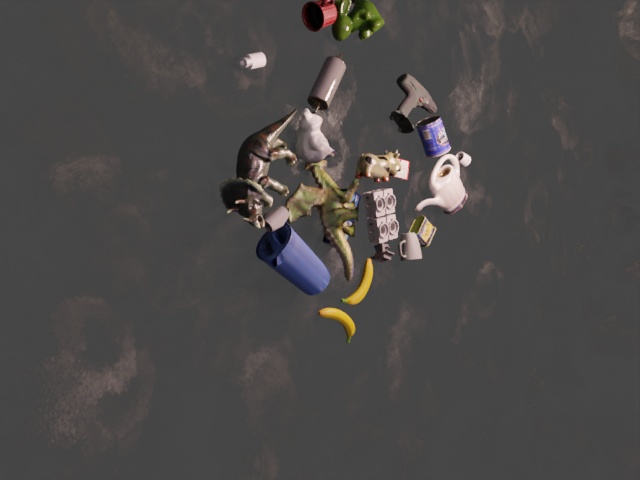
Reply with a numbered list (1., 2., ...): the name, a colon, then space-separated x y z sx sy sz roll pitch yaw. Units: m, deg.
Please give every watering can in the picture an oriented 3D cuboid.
1. watering can: 0.499 -0.190 2.109 0.104 0.354 0.221 2 -40 47

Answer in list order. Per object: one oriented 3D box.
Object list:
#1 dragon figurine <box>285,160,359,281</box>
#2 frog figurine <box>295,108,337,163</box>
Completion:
1. dragon figurine: 0.005 -0.083 1.653 0.243 0.415 0.121 6 -14 -8
2. frog figurine: -0.031 -0.321 1.606 0.123 0.156 0.140 -34 47 -5
